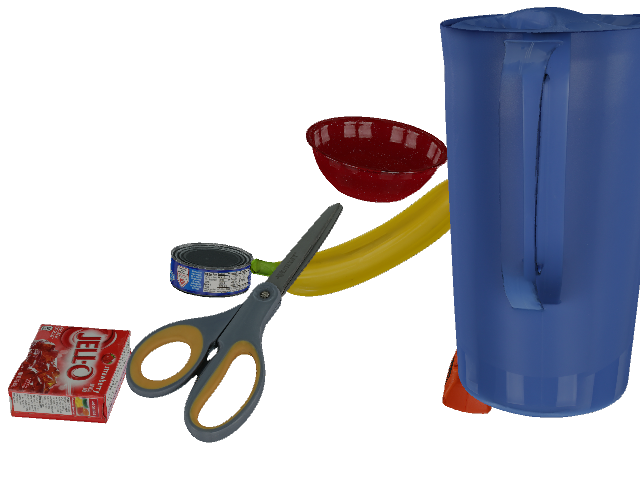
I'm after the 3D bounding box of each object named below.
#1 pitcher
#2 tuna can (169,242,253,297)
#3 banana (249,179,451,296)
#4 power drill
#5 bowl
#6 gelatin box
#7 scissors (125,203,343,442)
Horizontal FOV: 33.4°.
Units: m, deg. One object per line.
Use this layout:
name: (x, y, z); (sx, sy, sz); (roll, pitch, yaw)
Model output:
pitcher: (0.136, -0.017, 0.650); (0.149, 0.243, 0.145); (-9, 17, -24)
tuna can: (-0.114, 0.030, 1.112); (0.086, 0.034, 0.086); (5, 16, -2)
banana: (0.045, 0.002, 0.862); (0.198, 0.037, 0.069); (-25, -24, 7)
power drill: (0.164, 0.081, 1.098); (0.057, 0.188, 0.184); (11, 27, 14)
bowl: (0.060, -0.087, 1.203); (0.162, 0.055, 0.162); (6, 27, -3)
gelatin box: (-0.190, 0.100, 0.820); (0.073, 0.030, 0.089); (4, 30, 3)
scissors: (-0.056, 0.040, 0.691); (0.096, 0.201, 0.016); (10, -41, 12)
